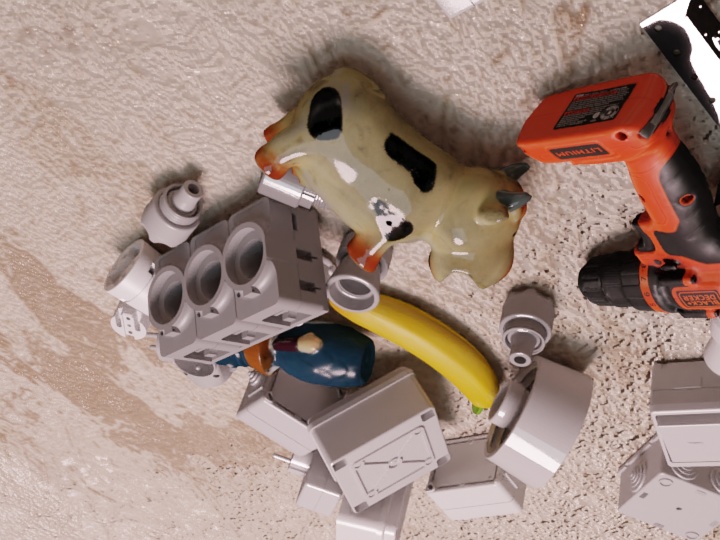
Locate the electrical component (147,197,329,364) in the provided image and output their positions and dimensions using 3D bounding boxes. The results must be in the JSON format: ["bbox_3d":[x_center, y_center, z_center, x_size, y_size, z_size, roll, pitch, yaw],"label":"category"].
[{"bbox_3d":[-0.104,0.011,0.880,0.150,0.089,0.062,-25,153,38],"label":"electrical component"}]

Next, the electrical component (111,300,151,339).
[{"bbox_3d":[-0.205,0.035,0.990,0.040,0.046,0.040,10,138,9],"label":"electrical component"}]

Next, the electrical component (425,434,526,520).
[{"bbox_3d":[0.122,0.201,1.043,0.096,0.061,0.061,-15,129,33],"label":"electrical component"}]

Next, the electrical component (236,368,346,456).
[{"bbox_3d":[-0.073,0.126,1.030,0.096,0.061,0.061,35,136,-19],"label":"electrical component"}]

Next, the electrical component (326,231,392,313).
[{"bbox_3d":[0.000,0.000,0.870,0.045,0.055,0.045,10,139,9],"label":"electrical component"}]

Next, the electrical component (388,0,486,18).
[{"bbox_3d":[0.040,-0.189,0.654,0.077,0.047,0.065,-21,126,36],"label":"electrical component"}]

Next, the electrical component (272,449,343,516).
[{"bbox_3d":[-0.049,0.189,1.075,0.076,0.083,0.047,20,139,-3],"label":"electrical component"}]

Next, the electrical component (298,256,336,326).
[{"bbox_3d":[-0.047,0.018,0.902,0.048,0.062,0.048,10,139,9],"label":"electrical component"}]

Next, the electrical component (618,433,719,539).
[{"bbox_3d":[0.295,0.201,0.991,0.100,0.048,0.099,22,139,-4],"label":"electrical component"}]

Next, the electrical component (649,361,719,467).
[{"bbox_3d":[0.285,0.128,0.905,0.062,0.061,0.096,-6,134,26],"label":"electrical component"}]

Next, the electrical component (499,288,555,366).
[{"bbox_3d":[0.134,0.049,0.871,0.043,0.062,0.043,10,139,9],"label":"electrical component"}]

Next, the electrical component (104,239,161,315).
[{"bbox_3d":[-0.190,0.008,0.949,0.047,0.055,0.055,38,136,-26],"label":"electrical component"}]

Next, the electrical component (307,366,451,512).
[{"bbox_3d":[0.019,0.157,0.988,0.109,0.056,0.108,-28,142,-7],"label":"electrical component"}]

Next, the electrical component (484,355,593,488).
[{"bbox_3d":[0.145,0.125,0.920,0.060,0.108,0.108,27,139,-2],"label":"electrical component"}]

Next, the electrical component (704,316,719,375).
[{"bbox_3d":[0.292,0.051,0.830,0.045,0.045,0.055,6,137,13],"label":"electrical component"}]

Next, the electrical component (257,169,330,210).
[{"bbox_3d":[-0.042,-0.066,0.824,0.078,0.040,0.040,22,139,-5],"label":"electrical component"}]

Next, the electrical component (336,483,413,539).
[{"bbox_3d":[0.018,0.226,1.069,0.057,0.113,0.078,11,139,9],"label":"electrical component"}]

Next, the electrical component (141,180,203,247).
[{"bbox_3d":[-0.149,-0.050,0.878,0.043,0.043,0.062,32,136,-16],"label":"electrical component"}]

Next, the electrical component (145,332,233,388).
[{"bbox_3d":[-0.166,0.070,1.015,0.079,0.044,0.077,3,137,16],"label":"electrical component"}]
